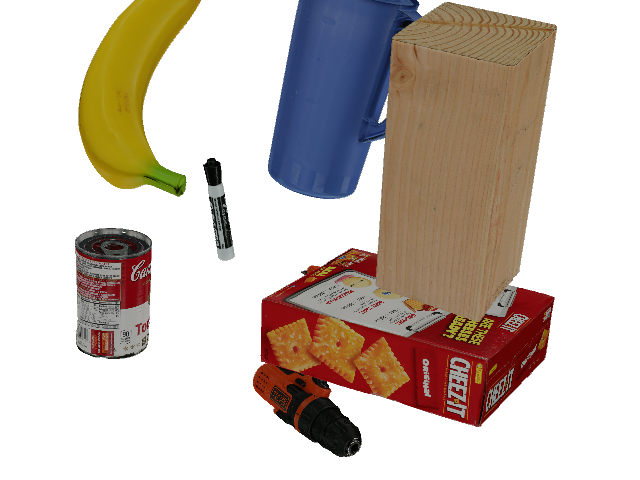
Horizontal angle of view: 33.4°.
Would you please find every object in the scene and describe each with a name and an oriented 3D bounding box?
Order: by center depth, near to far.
[{"bbox_3d":[-0.110,-0.097,0.653,0.069,0.198,0.037,2,-38,-4],"label":"banana"},{"bbox_3d":[0.104,-0.057,0.789,0.091,0.206,0.090,19,36,25],"label":"wood block"},{"bbox_3d":[0.078,0.081,0.955,0.214,0.072,0.163,14,23,28],"label":"cracker box"},{"bbox_3d":[-0.188,0.048,0.966,0.068,0.102,0.068,4,21,-2],"label":"soup can"},{"bbox_3d":[-0.112,-0.034,1.176,0.020,0.121,0.020,-5,28,3],"label":"marker"},{"bbox_3d":[0.025,-0.171,1.205,0.145,0.243,0.149,10,22,-11],"label":"pitcher"},{"bbox_3d":[0.007,0.136,1.241,0.057,0.188,0.185,15,11,-44],"label":"power drill"}]
